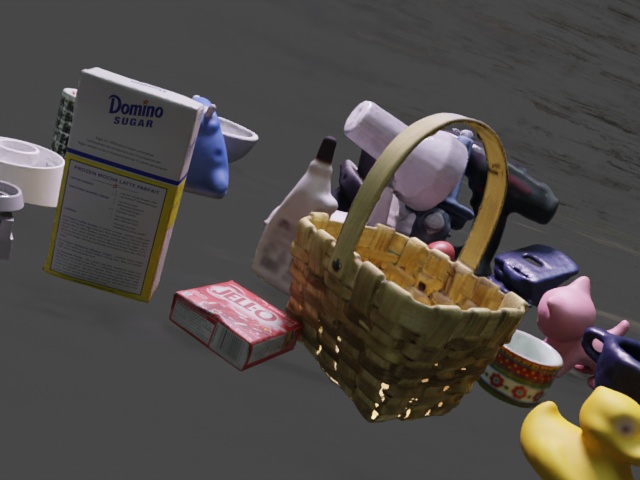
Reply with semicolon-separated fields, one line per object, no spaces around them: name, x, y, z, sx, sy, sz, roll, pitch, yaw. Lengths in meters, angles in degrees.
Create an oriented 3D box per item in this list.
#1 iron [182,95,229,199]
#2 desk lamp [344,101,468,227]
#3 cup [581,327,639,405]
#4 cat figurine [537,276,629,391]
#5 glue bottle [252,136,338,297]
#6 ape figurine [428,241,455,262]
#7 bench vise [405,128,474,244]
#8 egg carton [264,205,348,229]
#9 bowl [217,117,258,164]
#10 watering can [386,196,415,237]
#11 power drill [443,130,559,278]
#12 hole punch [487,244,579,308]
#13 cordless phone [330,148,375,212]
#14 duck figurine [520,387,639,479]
iron;-0.197;-0.159;0.878;0.119;0.141;0.257;13;18;-24
desk lamp;0.087;-0.082;0.840;0.204;0.213;0.117;14;17;-20
cup;0.289;0.147;0.553;0.092;0.095;0.117;8;20;-35
cat figurine;0.300;0.103;0.668;0.128;0.118;0.067;17;16;-10
glue bottle;-0.015;-0.028;0.614;0.078;0.173;0.037;29;18;28
ape figurine;0.137;0.043;0.712;0.076;0.092;0.077;14;17;-21
bench vise;0.204;-0.063;0.907;0.121;0.220;0.207;17;16;-10
egg carton;0.007;0.003;0.728;0.151;0.069;0.107;9;19;-33
bowl;-0.206;-0.187;1.079;0.167;0.075;0.167;19;16;-5
watering can;0.201;-0.107;1.094;0.101;0.194;0.173;23;16;9
power drill;0.271;-0.054;0.977;0.229;0.208;0.076;25;17;16
hole punch;0.343;0.054;0.926;0.101;0.091;0.108;12;18;-27
cordless phone;0.088;-0.143;1.088;0.094;0.185;0.147;18;16;-8
duck figurine;0.216;0.156;0.452;0.078;0.086;0.104;9;20;-34
